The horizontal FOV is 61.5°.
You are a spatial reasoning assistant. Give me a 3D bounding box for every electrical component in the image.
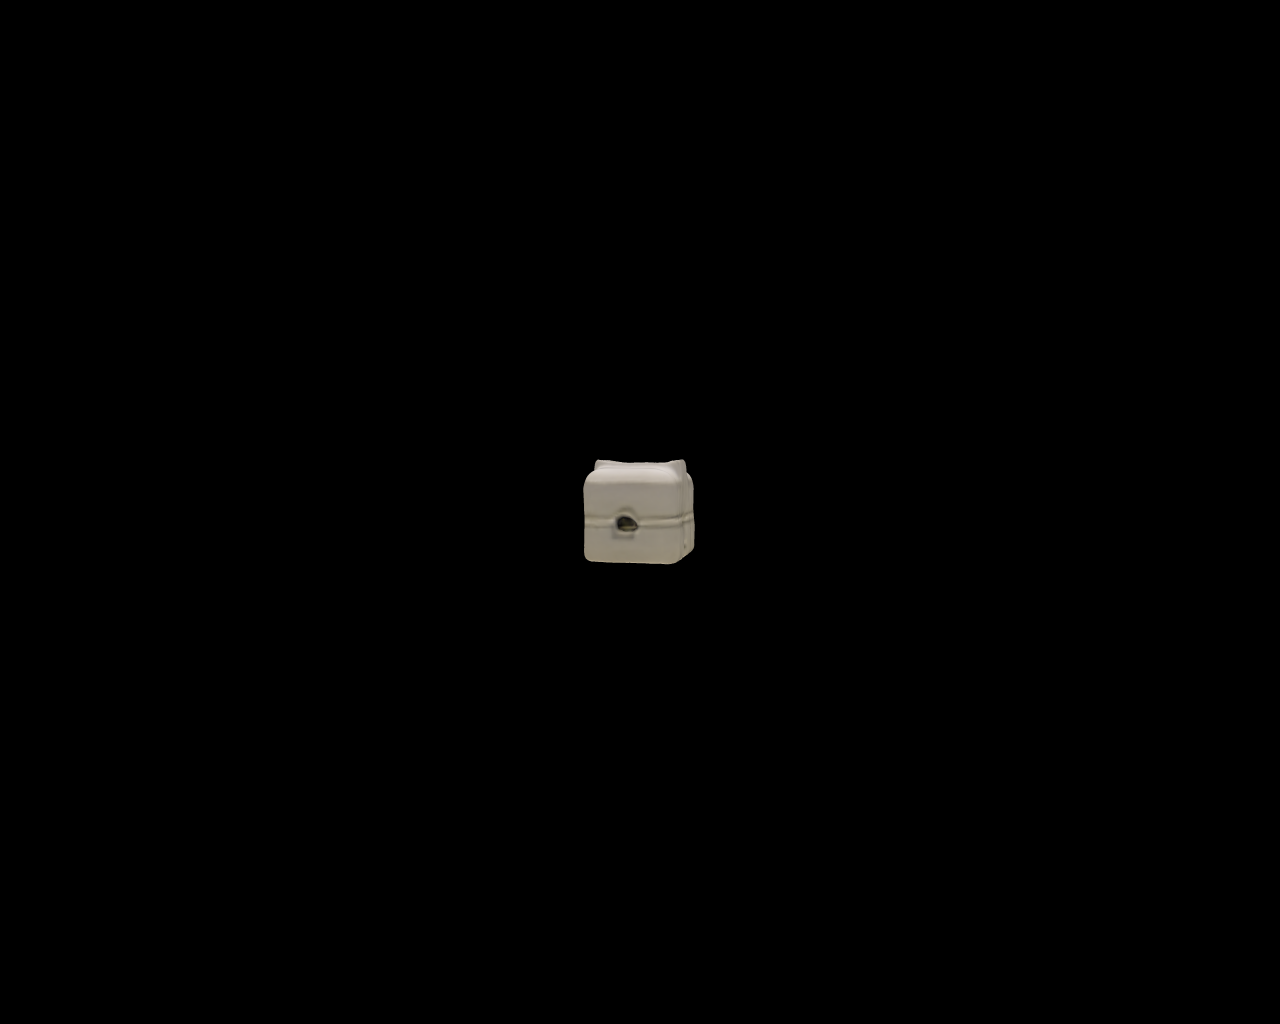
[{"bbox_3d":[0.001,-0.003,0.650,0.054,0.059,0.095,0,3,11],"label":"electrical component"}]
